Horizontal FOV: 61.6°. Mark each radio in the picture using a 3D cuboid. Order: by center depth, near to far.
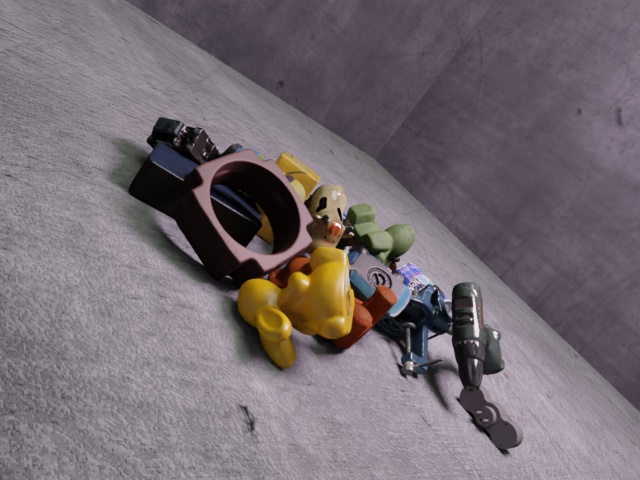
[{"bbox_3d":[-0.221,-0.079,0.980,0.229,0.073,0.131,33,16,-24],"label":"radio"}]

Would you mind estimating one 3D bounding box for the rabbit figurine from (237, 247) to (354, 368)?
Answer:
[{"bbox_3d":[-0.041,0.102,0.784,0.173,0.121,0.162,3,46,11],"label":"rabbit figurine"}]

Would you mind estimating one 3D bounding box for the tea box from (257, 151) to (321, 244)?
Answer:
[{"bbox_3d":[-0.087,-0.089,1.120,0.098,0.169,0.068,36,14,-5],"label":"tea box"}]

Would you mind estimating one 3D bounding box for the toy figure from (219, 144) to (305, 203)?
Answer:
[{"bbox_3d":[-0.110,-0.115,1.030,0.180,0.089,0.082,45,51,2],"label":"toy figure"}]

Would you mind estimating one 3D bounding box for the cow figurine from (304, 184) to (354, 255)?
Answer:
[{"bbox_3d":[0.013,-0.036,1.058,0.085,0.127,0.195,27,43,-15],"label":"cow figurine"}]

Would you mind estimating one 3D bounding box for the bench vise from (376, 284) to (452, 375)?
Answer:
[{"bbox_3d":[0.196,0.183,1.101,0.223,0.129,0.241,41,34,-25],"label":"bench vise"}]

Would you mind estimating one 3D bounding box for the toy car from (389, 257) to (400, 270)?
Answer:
[{"bbox_3d":[0.113,0.037,1.356,0.202,0.089,0.053,29,21,-27],"label":"toy car"}]

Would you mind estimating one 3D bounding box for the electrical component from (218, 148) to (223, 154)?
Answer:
[{"bbox_3d":[-0.239,-0.181,1.273,0.102,0.045,0.078,48,17,31],"label":"electrical component"}]

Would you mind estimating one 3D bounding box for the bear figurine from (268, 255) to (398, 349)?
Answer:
[{"bbox_3d":[0.015,0.087,0.934,0.120,0.132,0.196,-25,68,-46],"label":"bear figurine"}]

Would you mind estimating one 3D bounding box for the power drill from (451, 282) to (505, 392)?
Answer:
[{"bbox_3d":[0.321,0.218,1.111,0.207,0.086,0.232,38,45,-47],"label":"power drill"}]

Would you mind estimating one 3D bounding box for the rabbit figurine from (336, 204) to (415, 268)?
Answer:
[{"bbox_3d":[0.128,0.016,1.138,0.170,0.159,0.121,-3,41,-34],"label":"rabbit figurine"}]

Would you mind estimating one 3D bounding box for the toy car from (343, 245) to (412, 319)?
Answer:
[{"bbox_3d":[0.084,0.094,1.028,0.162,0.103,0.109,38,43,6],"label":"toy car"}]

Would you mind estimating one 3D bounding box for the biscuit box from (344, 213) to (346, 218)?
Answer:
[{"bbox_3d":[0.067,-0.021,1.466,0.059,0.063,0.203,22,23,-49],"label":"biscuit box"}]

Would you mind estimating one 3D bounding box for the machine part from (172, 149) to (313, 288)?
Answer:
[{"bbox_3d":[-0.124,-0.037,0.887,0.201,0.087,0.201,-33,90,-48],"label":"machine part"}]

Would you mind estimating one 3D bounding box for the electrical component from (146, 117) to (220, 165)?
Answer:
[{"bbox_3d":[-0.264,-0.181,1.045,0.115,0.058,0.134,15,-20,23],"label":"electrical component"}]
